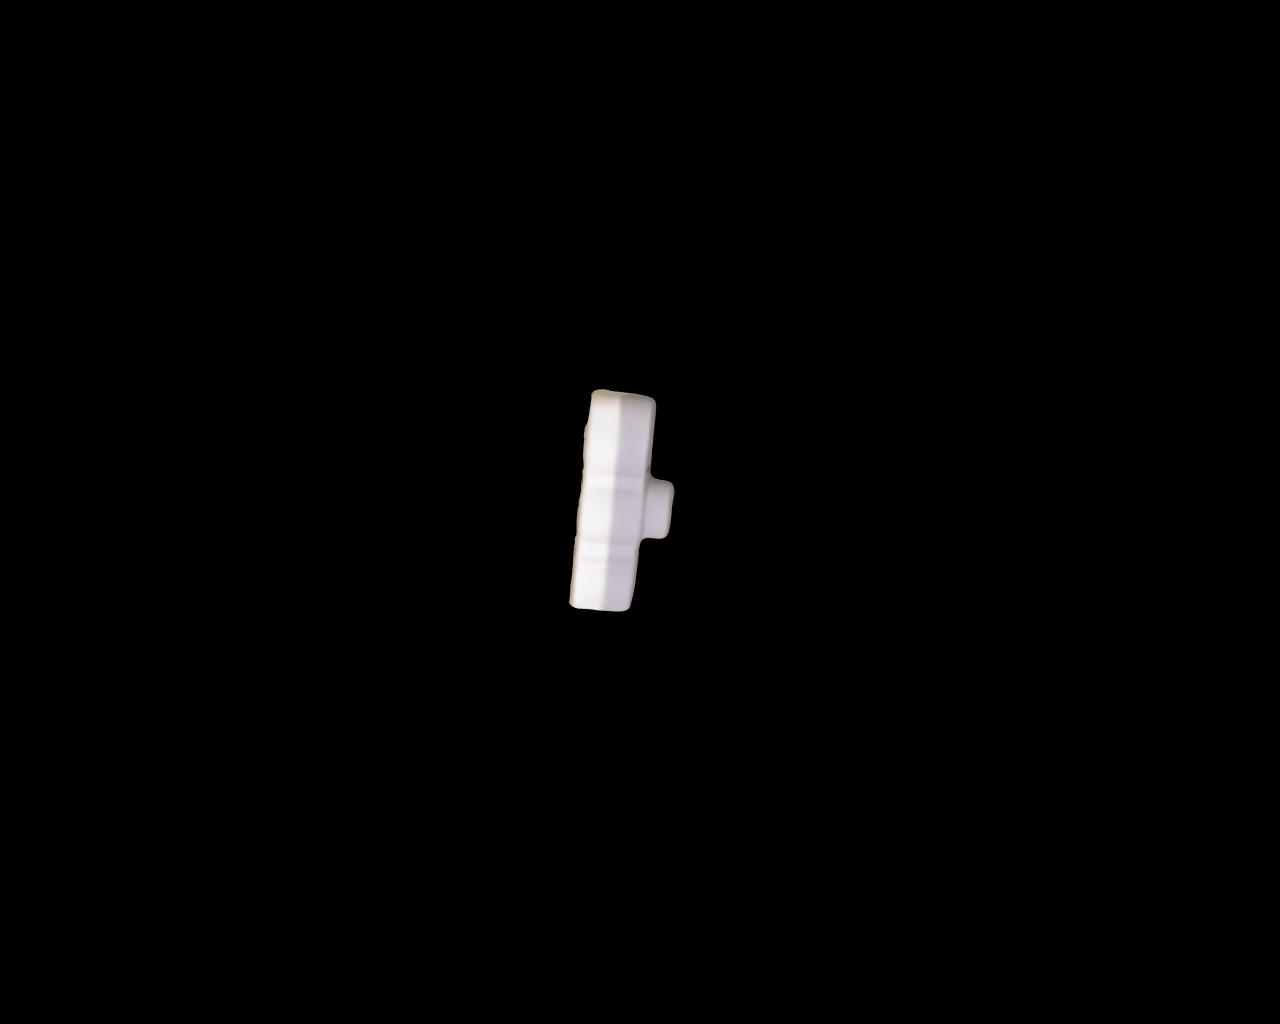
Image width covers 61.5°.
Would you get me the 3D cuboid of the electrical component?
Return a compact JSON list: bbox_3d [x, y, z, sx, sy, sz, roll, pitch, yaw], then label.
[{"bbox_3d":[0.001,-0.003,0.650,0.074,0.138,0.052,7,20,-2],"label":"electrical component"}]
